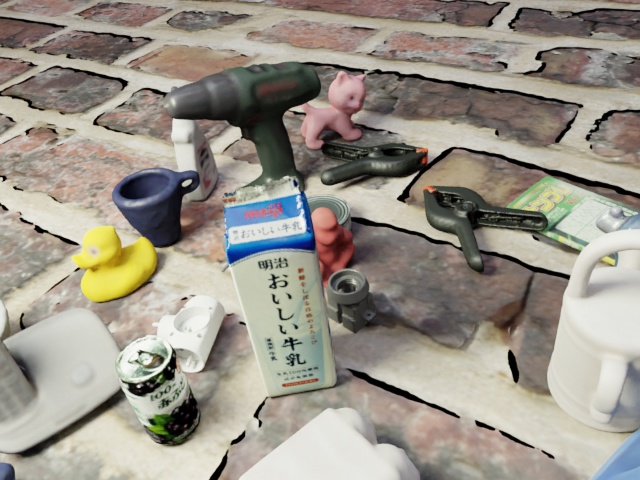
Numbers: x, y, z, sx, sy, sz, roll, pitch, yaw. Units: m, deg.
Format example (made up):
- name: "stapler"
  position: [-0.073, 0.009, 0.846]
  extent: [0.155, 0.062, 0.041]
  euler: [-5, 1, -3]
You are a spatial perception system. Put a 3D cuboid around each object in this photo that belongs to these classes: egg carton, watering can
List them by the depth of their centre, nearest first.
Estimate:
- name: "egg carton"
  position: [0.002, 0.209, 0.464]
  extent: [0.150, 0.069, 0.107]
  euler: [-32, 44, -26]
- name: "watering can"
  position: [0.259, 0.063, 0.494]
  extent: [0.100, 0.194, 0.173]
  euler: [-2, 40, 9]

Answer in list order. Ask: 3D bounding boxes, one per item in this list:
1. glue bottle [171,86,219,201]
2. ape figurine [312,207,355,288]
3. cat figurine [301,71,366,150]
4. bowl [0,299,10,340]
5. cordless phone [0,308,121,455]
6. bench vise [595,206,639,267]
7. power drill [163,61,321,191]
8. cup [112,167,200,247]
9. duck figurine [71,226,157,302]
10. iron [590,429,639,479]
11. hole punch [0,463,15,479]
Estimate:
- name: "glue bottle"
  position: [-0.195, -0.147, 0.855]
  extent: [0.037, 0.173, 0.078]
  euler: [-1, 40, 11]
- name: "ape figurine"
  position: [0.006, 0.002, 0.698]
  extent: [0.078, 0.092, 0.076]
  euler: [-26, 42, -19]
- name: "cat figurine"
  position: [0.026, -0.226, 0.953]
  extent: [0.128, 0.118, 0.067]
  euler: [-17, 40, -9]
- name: "bowl"
  position: [-0.416, 0.135, 0.631]
  extent: [0.167, 0.075, 0.167]
  euler: [-5, 39, 5]
- name: "cordless phone"
  position: [-0.286, 0.104, 0.557]
  extent: [0.148, 0.185, 0.093]
  euler: [-33, 45, -27]
- name: "bench vise"
  position: [0.362, 0.005, 0.524]
  extent: [0.206, 0.220, 0.122]
  euler: [14, 44, 26]
- name: "power drill"
  position: [-0.092, -0.148, 0.808]
  extent: [0.230, 0.209, 0.075]
  euler: [-33, 45, -27]
- name: "cup"
  position: [-0.216, -0.044, 0.796]
  extent: [0.118, 0.095, 0.091]
  euler: [-23, 41, -16]
- name: "duck figurine"
  position: [-0.266, 0.019, 0.735]
  extent: [0.105, 0.086, 0.077]
  euler: [-33, 45, -27]
- name: "iron"
  position: [0.293, 0.152, 0.421]
  extent: [0.259, 0.142, 0.118]
  euler: [-33, 45, -27]
- name: "hole punch"
  position: [-0.321, 0.233, 0.480]
  extent: [0.108, 0.091, 0.101]
  euler: [-9, 39, 0]
